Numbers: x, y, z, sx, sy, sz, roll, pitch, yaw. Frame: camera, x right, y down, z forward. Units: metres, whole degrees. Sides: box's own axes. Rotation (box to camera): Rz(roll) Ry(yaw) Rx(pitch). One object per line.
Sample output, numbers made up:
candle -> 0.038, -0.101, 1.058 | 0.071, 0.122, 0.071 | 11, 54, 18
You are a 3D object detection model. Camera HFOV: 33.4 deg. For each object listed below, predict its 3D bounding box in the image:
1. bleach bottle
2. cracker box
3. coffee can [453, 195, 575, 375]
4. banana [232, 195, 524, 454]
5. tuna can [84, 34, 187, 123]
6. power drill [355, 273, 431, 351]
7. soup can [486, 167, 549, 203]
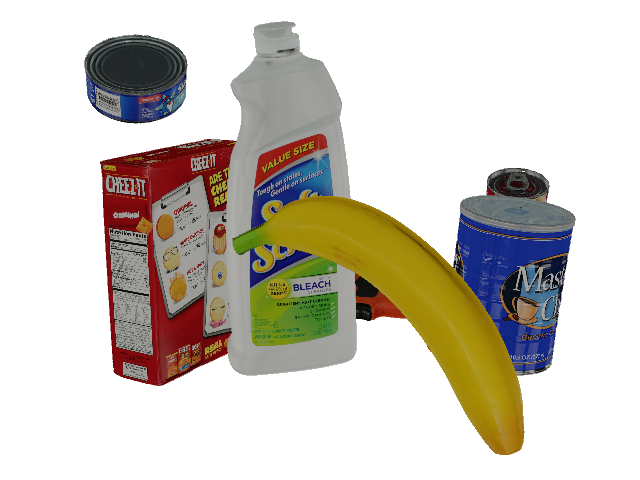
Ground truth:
bleach bottle -> -0.029, -0.030, 0.775 | 0.102, 0.251, 0.068 | -6, 20, -4
cracker box -> -0.136, 0.016, 1.057 | 0.072, 0.214, 0.163 | 7, 15, 31
coffee can -> 0.170, 0.039, 0.976 | 0.103, 0.140, 0.103 | 5, 16, -2
banana -> 0.044, 0.032, 0.586 | 0.198, 0.070, 0.037 | 38, 25, 15
tuna can -> -0.156, -0.137, 0.908 | 0.086, 0.034, 0.086 | 4, 43, -4
power drill -> 0.062, 0.079, 1.147 | 0.188, 0.057, 0.184 | 9, 29, 22
soup can -> 0.218, -0.021, 1.200 | 0.068, 0.102, 0.068 | -1, 33, 1
